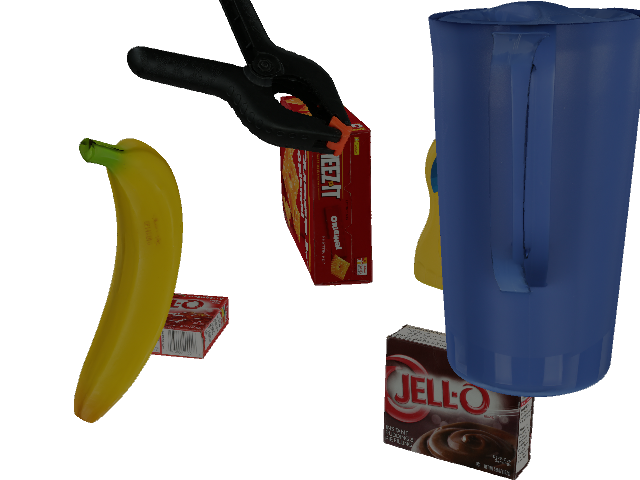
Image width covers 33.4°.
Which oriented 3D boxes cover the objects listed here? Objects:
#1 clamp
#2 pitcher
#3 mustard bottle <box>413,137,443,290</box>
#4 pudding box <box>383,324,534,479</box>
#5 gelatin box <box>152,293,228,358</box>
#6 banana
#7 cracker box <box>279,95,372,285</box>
[{"bbox_3d":[-0.045,-0.131,0.804,0.171,0.120,0.039,31,-25,0],"label":"clamp"},{"bbox_3d":[0.132,-0.026,0.674,0.149,0.243,0.145,-10,18,-26],"label":"pitcher"},{"bbox_3d":[0.139,-0.048,0.935,0.096,0.192,0.058,11,21,18],"label":"mustard bottle"},{"bbox_3d":[0.104,0.119,0.804,0.114,0.090,0.039,10,20,28],"label":"pudding box"},{"bbox_3d":[-0.132,0.071,0.930,0.089,0.030,0.073,4,21,13],"label":"gelatin box"},{"bbox_3d":[-0.110,0.017,0.603,0.069,0.198,0.037,-19,43,-34],"label":"banana"},{"bbox_3d":[0.003,-0.062,1.172,0.072,0.164,0.214,-5,18,-8],"label":"cracker box"}]
